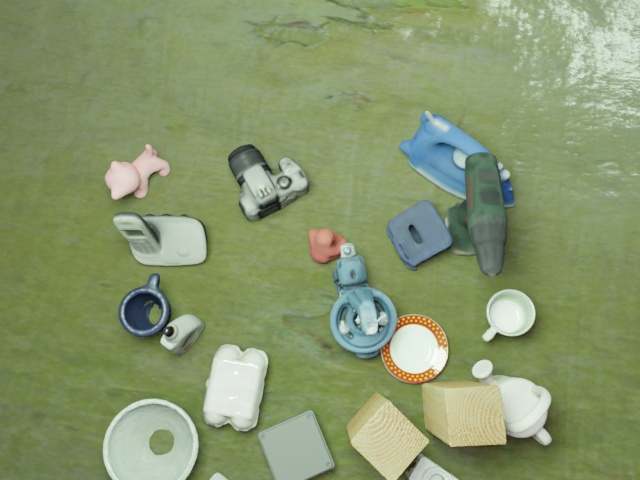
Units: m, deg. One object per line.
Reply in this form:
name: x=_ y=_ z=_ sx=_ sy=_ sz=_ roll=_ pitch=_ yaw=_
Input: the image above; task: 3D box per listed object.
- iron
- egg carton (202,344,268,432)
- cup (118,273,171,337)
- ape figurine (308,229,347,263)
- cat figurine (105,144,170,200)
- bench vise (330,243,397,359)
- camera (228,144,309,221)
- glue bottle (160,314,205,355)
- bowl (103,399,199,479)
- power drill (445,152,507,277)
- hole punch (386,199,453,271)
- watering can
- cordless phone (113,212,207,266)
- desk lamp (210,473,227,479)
iron: x=0.287 y=-0.157 z=1.109 sx=0.258 sy=0.141 sz=0.119 roll=35 pitch=81 yaw=6
egg carton: x=-0.157 y=0.272 z=1.059 sx=0.107 sy=0.069 sz=0.150 roll=9 pitch=79 yaw=2
cup: x=-0.315 y=0.124 z=1.074 sx=0.091 sy=0.095 sz=0.118 roll=12 pitch=79 yaw=2
ape figurine: x=0.010 y=0.004 z=1.101 sx=0.077 sy=0.092 sz=0.076 roll=39 pitch=81 yaw=7
cat figurine: x=-0.364 y=-0.133 z=1.113 sx=0.067 sy=0.118 sz=0.128 roll=39 pitch=81 yaw=7
bench vise: x=0.059 y=0.110 z=1.015 sx=0.121 sy=0.220 sz=0.207 roll=-29 pitch=80 yaw=-5
camera: x=-0.111 y=-0.128 z=1.122 sx=0.143 sy=0.101 sz=0.137 roll=-29 pitch=80 yaw=-6
glue bottle: x=-0.254 y=0.168 z=1.026 sx=0.037 sy=0.173 sz=0.078 roll=32 pitch=81 yaw=6
bowl: x=-0.297 y=0.371 z=1.036 sx=0.167 sy=0.075 sz=0.167 roll=0 pitch=79 yaw=0
power drill: x=0.288 y=-0.034 z=1.050 sx=0.075 sy=0.208 sz=0.230 roll=0 pitch=79 yaw=0
hole punch: x=0.189 y=-0.008 z=1.105 sx=0.101 sy=0.091 sz=0.108 roll=-28 pitch=80 yaw=-5
watering can: x=0.333 y=0.286 z=0.995 sx=0.172 sy=0.194 sz=0.101 roll=25 pitch=80 yaw=5
cordless phone: x=-0.291 y=-0.011 z=1.055 sx=0.147 sy=0.185 sz=0.094 roll=-3 pitch=79 yaw=-1
desk lamp: x=-0.144 y=0.508 z=0.939 sx=0.203 sy=0.213 sz=0.118 roll=37 pitch=81 yaw=7
